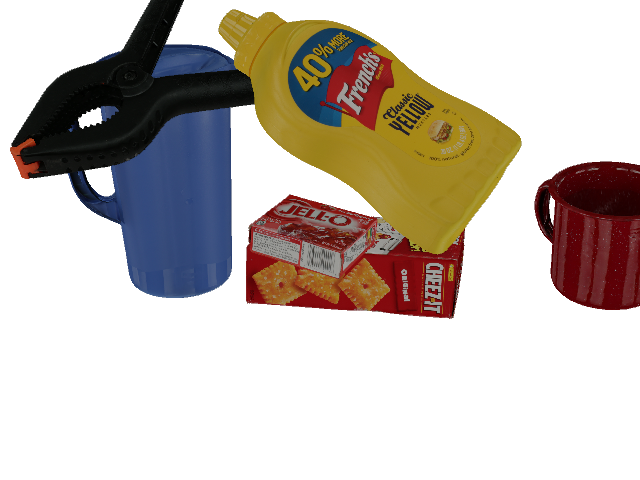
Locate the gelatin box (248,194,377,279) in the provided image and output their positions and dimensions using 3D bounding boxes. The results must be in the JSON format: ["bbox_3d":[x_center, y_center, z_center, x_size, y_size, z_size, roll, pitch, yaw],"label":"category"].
[{"bbox_3d":[-0.006,-0.006,0.914,0.089,0.030,0.073,17,30,22],"label":"gelatin box"}]

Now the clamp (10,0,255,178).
[{"bbox_3d":[-0.125,-0.105,0.773,0.165,0.036,0.209,34,62,28],"label":"clamp"}]

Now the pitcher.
[{"bbox_3d":[-0.160,-0.068,1.074,0.149,0.243,0.144,11,27,26],"label":"pitcher"}]

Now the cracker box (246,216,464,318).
[{"bbox_3d":[0.042,0.024,1.137,0.214,0.072,0.164,5,15,10],"label":"cracker box"}]

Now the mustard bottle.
[{"bbox_3d":[0.019,-0.079,0.639,0.192,0.096,0.058,35,-34,8],"label":"mustard bottle"}]

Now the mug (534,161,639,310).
[{"bbox_3d":[0.205,-0.007,0.794,0.093,0.081,0.117,-24,35,-32],"label":"mug"}]
